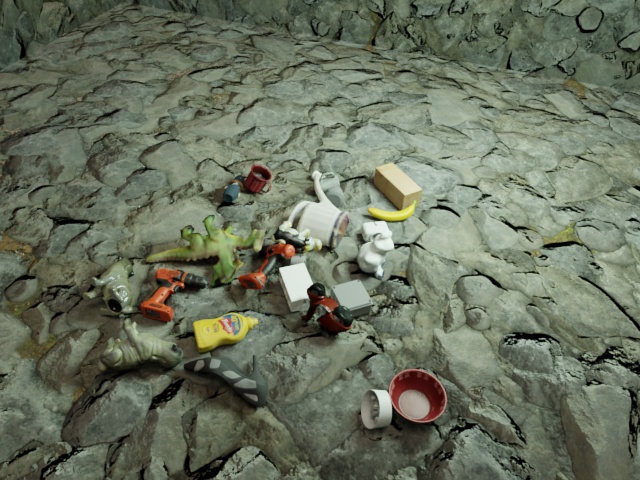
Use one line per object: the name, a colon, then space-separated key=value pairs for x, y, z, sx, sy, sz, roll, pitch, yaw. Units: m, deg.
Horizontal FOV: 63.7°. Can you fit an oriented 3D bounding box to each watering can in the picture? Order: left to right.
watering can: x=0.006 y=-0.098 z=1.938 sx=0.225 sy=0.102 sz=0.354 roll=16 pitch=62 yaw=15

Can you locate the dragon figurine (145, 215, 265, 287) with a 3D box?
dragon figurine: x=-0.379 y=0.055 z=1.782 sx=0.412 sy=0.119 sz=0.247 roll=-29 pitch=56 yaw=-10

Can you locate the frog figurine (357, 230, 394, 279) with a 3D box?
frog figurine: x=0.191 y=0.037 z=1.790 sx=0.123 sy=0.155 sz=0.140 roll=19 pitch=45 yaw=19
